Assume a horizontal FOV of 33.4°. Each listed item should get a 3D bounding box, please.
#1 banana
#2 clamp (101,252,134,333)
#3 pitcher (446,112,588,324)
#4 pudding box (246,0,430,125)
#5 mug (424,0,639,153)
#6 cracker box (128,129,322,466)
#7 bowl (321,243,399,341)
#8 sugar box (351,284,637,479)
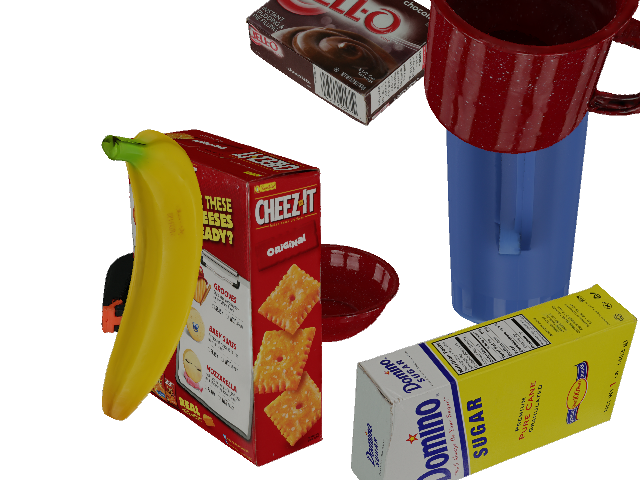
[{"bbox_3d":[-0.095,0.013,0.587,0.069,0.198,0.037,-27,49,-37],"label":"banana"},{"bbox_3d":[-0.144,0.023,1.017,0.165,0.036,0.209,26,37,27],"label":"clamp"},{"bbox_3d":[0.175,-0.044,0.974,0.149,0.243,0.145,-11,18,-34],"label":"pitcher"},{"bbox_3d":[0.019,-0.141,0.740,0.114,0.090,0.039,38,-24,22],"label":"pudding box"},{"bbox_3d":[0.101,-0.090,0.485,0.117,0.093,0.081,20,-29,12],"label":"mug"},{"bbox_3d":[-0.071,0.036,0.802,0.071,0.214,0.164,-14,24,-37],"label":"cracker box"},{"bbox_3d":[0.004,0.064,1.166,0.162,0.055,0.162,1,28,-1],"label":"bowl"},{"bbox_3d":[0.106,0.095,0.657,0.176,0.093,0.048,-18,41,-23],"label":"sugar box"}]
